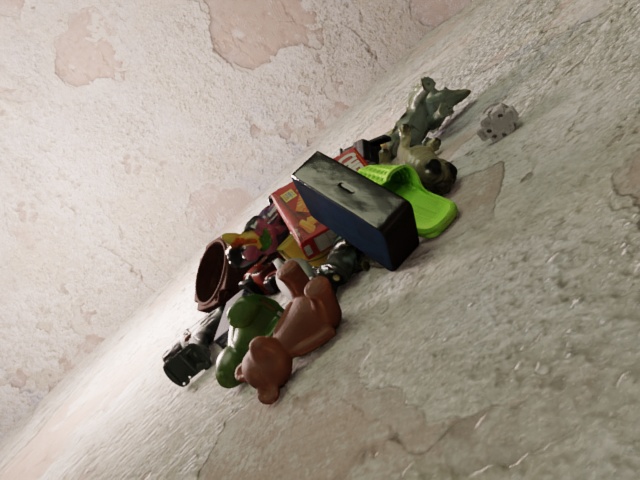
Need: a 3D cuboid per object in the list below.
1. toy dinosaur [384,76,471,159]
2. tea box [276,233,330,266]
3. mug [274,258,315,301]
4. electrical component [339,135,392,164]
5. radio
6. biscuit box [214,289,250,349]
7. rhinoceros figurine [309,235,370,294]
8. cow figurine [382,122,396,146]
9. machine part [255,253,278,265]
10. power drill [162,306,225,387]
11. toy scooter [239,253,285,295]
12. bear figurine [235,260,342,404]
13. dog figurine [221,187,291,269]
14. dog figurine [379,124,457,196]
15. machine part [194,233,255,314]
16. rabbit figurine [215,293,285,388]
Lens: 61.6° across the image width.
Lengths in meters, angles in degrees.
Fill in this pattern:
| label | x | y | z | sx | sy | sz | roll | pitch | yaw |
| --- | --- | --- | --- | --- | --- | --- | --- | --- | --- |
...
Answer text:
| label | x | y | z | sx | sy | sz | roll | pitch | yaw |
| --- | --- | --- | --- | --- | --- | --- | --- | --- | --- |
| toy dinosaur | 0.224 | -0.252 | 1.323 | 0.405 | 0.131 | 0.192 | -56 | 0 | -13 |
| tea box | -0.002 | -0.004 | 1.208 | 0.169 | 0.098 | 0.068 | -47 | 14 | -12 |
| mug | -0.044 | 0.082 | 1.062 | 0.081 | 0.109 | 0.107 | -39 | 27 | -2 |
| electrical component | 0.111 | -0.199 | 1.229 | 0.119 | 0.047 | 0.074 | -12 | -14 | 39 |
| radio | 0.061 | -0.050 | 0.921 | 0.073 | 0.131 | 0.230 | -43 | 52 | -13 |
| biscuit box | -0.183 | 0.182 | 1.215 | 0.063 | 0.059 | 0.203 | -40 | 15 | 11 |
| rhinoceros figurine | 0.034 | 0.043 | 1.018 | 0.112 | 0.073 | 0.190 | -31 | 18 | 35 |
| cow figurine | 0.180 | -0.264 | 1.553 | 0.167 | 0.068 | 0.098 | -44 | 8 | -22 |
| machine part | -0.161 | 0.065 | 1.514 | 0.179 | 0.056 | 0.179 | -39 | 16 | 13 |
| power drill | -0.309 | 0.266 | 1.290 | 0.232 | 0.086 | 0.207 | -37 | 7 | 7 |
| toy scooter | -0.114 | 0.078 | 1.310 | 0.184 | 0.075 | 0.135 | -17 | 29 | 53 |
| bear figurine | -0.061 | 0.148 | 0.855 | 0.196 | 0.131 | 0.120 | -40 | 37 | -17 |
| dog figurine | -0.126 | -0.023 | 1.222 | 0.191 | 0.108 | 0.219 | -51 | -8 | 26 |
| dog figurine | 0.186 | -0.118 | 1.074 | 0.191 | 0.121 | 0.172 | -93 | 17 | -51 |
| machine part | -0.261 | 0.094 | 1.449 | 0.201 | 0.087 | 0.201 | -26 | 55 | 51 |
| rabbit figurine | -0.140 | 0.185 | 0.991 | 0.170 | 0.121 | 0.159 | -56 | 10 | 3 |
